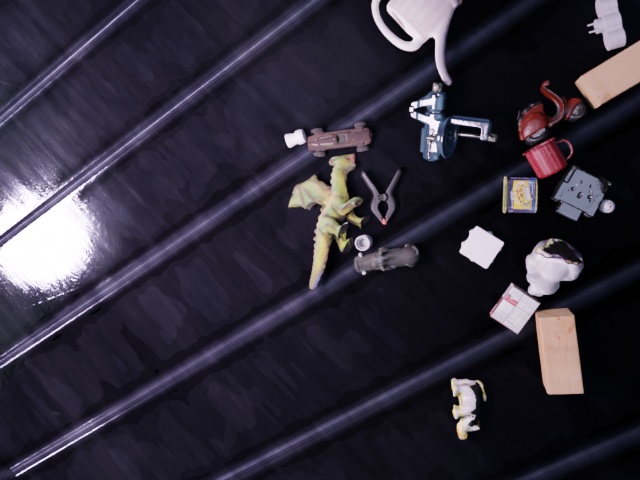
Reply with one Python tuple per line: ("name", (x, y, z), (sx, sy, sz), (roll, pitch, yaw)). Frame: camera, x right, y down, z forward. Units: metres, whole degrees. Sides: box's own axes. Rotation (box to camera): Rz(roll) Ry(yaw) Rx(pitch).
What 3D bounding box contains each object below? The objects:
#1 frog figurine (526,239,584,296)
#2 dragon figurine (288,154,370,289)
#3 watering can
("frog figurine", (0.629, 0.081, 1.398), (0.137, 0.126, 0.155), (7, 132, 7))
("dragon figurine", (0.005, -0.079, 1.567), (0.246, 0.121, 0.407), (39, 101, 28))
("watering can", (0.305, -0.614, 1.439), (0.222, 0.104, 0.350), (-45, 80, 13))
